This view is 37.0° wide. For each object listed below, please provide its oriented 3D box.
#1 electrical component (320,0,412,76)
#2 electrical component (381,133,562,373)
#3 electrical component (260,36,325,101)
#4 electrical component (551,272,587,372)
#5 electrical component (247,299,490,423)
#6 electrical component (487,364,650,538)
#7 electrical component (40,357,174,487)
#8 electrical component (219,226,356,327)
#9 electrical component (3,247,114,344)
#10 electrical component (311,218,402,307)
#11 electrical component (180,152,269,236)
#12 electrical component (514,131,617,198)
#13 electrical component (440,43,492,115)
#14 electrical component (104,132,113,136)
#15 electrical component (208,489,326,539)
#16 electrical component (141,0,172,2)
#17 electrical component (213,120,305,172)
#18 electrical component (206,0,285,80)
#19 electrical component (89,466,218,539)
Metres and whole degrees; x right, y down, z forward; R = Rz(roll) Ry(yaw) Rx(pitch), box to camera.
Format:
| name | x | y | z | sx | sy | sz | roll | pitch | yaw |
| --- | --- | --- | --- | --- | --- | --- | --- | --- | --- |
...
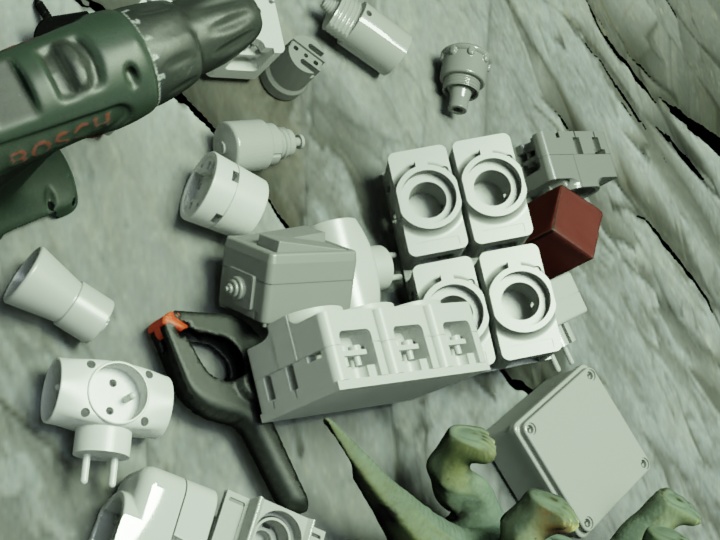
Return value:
| name | x | y | z | sx | sy | sz | roll | pitch | yaw |
| --- | --- | --- | --- | --- | --- | --- | --- | --- | --- |
| electrical component | 0.001 | -0.210 | 0.940 | 0.081 | 0.043 | 0.043 | 32 | 58 | -19 |
| electrical component | 0.090 | -0.011 | 0.886 | 0.105 | 0.060 | 0.186 | -11 | 77 | -6 |
| electrical component | -0.055 | -0.167 | 0.885 | 0.040 | 0.046 | 0.040 | 12 | 66 | -30 |
| electrical component | 0.165 | 0.052 | 0.948 | 0.066 | 0.047 | 0.076 | -21 | 84 | -37 |
| electrical component | 0.006 | 0.061 | 0.775 | 0.150 | 0.089 | 0.061 | -2 | 71 | -43 |
| electrical component | 0.175 | 0.154 | 0.910 | 0.109 | 0.056 | 0.108 | -32 | 92 | -37 |
| electrical component | -0.168 | 0.102 | 0.709 | 0.077 | 0.044 | 0.079 | 14 | 65 | -29 |
| electrical component | -0.058 | 0.002 | 0.790 | 0.096 | 0.062 | 0.061 | -3 | 106 | -41 |
| electrical component | -0.199 | 0.020 | 0.722 | 0.065 | 0.044 | 0.044 | 37 | 56 | -23 |
| electrical component | 0.000 | 0.000 | 0.860 | 0.079 | 0.043 | 0.077 | -6 | 76 | -36 |
| electrical component | -0.101 | -0.054 | 0.807 | 0.047 | 0.055 | 0.055 | 25 | 60 | -28 |
| electrical component | 0.194 | -0.096 | 1.021 | 0.089 | 0.050 | 0.055 | -5 | 75 | -35 |
| electrical component | 0.094 | -0.174 | 0.989 | 0.048 | 0.048 | 0.062 | 20 | 69 | -26 |
| electrical component | -0.200 | -0.126 | 0.777 | 0.065 | 0.044 | 0.044 | 28 | 59 | -28 |
| electrical component | -0.079 | 0.219 | 0.712 | 0.079 | 0.063 | 0.121 | 29 | 59 | -22 |
| electrical component | -0.156 | -0.178 | 0.803 | 0.066 | 0.077 | 0.047 | -35 | 93 | -37 |
| electrical component | -0.079 | -0.098 | 0.847 | 0.078 | 0.040 | 0.040 | -10 | 78 | -36 |
| electrical component | -0.102 | -0.202 | 0.860 | 0.050 | 0.056 | 0.089 | -4 | 75 | -35 |
| electrical component | -0.139 | 0.179 | 0.694 | 0.059 | 0.054 | 0.095 | 27 | 59 | -23 |
